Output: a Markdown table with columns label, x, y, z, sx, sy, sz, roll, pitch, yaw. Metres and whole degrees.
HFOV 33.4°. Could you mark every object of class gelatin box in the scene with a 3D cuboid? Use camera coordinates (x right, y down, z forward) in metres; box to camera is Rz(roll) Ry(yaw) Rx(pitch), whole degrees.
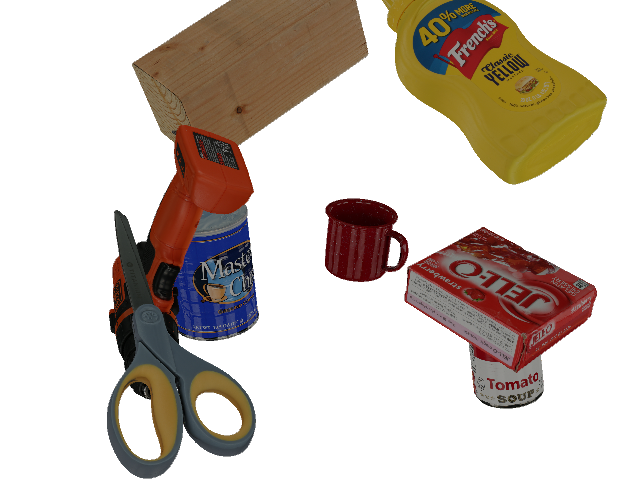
| label | x | y | z | sx | sy | sz | roll | pitch | yaw |
| --- | --- | --- | --- | --- | --- | --- | --- | --- | --- |
| gelatin box | 0.107 | 0.032 | 0.639 | 0.073 | 0.030 | 0.089 | -26 | 43 | -38 |

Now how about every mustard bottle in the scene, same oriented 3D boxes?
| label | x | y | z | sx | sy | sz | roll | pitch | yaw |
| --- | --- | --- | --- | --- | --- | --- | --- | --- | --- |
| mustard bottle | 0.112 | -0.131 | 0.794 | 0.096 | 0.192 | 0.058 | -34 | -27 | -17 |

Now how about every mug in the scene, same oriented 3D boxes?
| label | x | y | z | sx | sy | sz | roll | pitch | yaw |
| --- | --- | --- | --- | --- | --- | --- | --- | --- | --- |
| mug | 0.059 | 0.004 | 1.367 | 0.117 | 0.081 | 0.093 | 18 | 27 | 25 |

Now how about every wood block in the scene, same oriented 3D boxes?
| label | x | y | z | sx | sy | sz | roll | pitch | yaw |
| --- | --- | --- | --- | --- | --- | --- | --- | --- | --- |
| wood block | -0.064 | -0.177 | 1.041 | 0.206 | 0.091 | 0.090 | -37 | 48 | -17 |

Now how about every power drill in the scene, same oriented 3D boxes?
| label | x | y | z | sx | sy | sz | roll | pitch | yaw |
| --- | --- | --- | --- | --- | --- | --- | --- | --- | --- |
| power drill | -0.120 | 0.014 | 0.875 | 0.057 | 0.188 | 0.184 | 18 | 26 | -26 |

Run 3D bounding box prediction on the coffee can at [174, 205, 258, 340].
| label | x | y | z | sx | sy | sz | roll | pitch | yaw |
| --- | --- | --- | --- | --- | --- | --- | --- | --- | --- |
| coffee can | -0.129 | 0.031 | 1.246 | 0.103 | 0.140 | 0.103 | -4 | 25 | 2 |

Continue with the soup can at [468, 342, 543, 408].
| label | x | y | z | sx | sy | sz | roll | pitch | yaw |
| --- | --- | --- | --- | --- | --- | --- | --- | --- | --- |
| soup can | 0.173 | 0.098 | 1.008 | 0.068 | 0.102 | 0.068 | -8 | 20 | 3 |

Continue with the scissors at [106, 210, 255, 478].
| label | x | y | z | sx | sy | sz | roll | pitch | yaw |
| --- | --- | --- | --- | --- | --- | --- | --- | --- | --- |
| scissors | -0.088 | 0.059 | 0.665 | 0.096 | 0.202 | 0.016 | 10 | -46 | -14 |
